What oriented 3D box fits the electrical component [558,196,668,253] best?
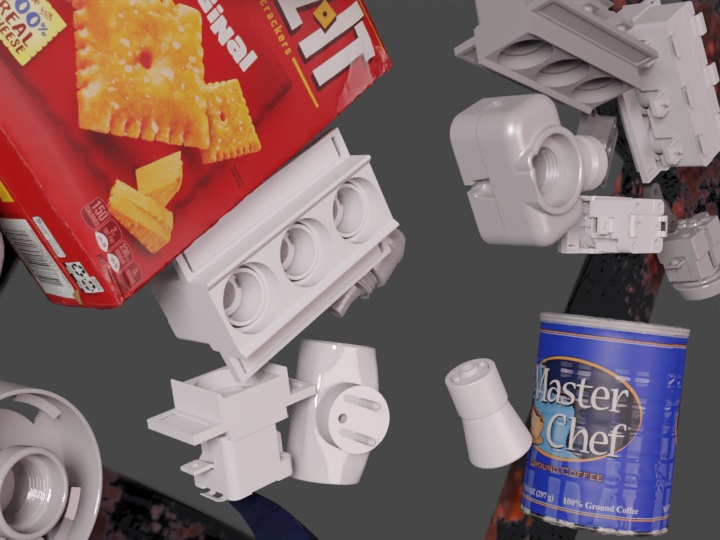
[{"bbox_3d":[0.183,-0.032,0.778,0.081,0.064,0.042,-3,96,-43],"label":"electrical component"}]

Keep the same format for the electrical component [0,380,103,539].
[{"bbox_3d":[-0.167,0.097,0.477,0.099,0.064,0.099,4,85,-56],"label":"electrical component"}]

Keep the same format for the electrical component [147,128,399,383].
[{"bbox_3d":[-0.046,-0.010,0.565,0.121,0.063,0.078,-41,120,-33],"label":"electrical component"}]

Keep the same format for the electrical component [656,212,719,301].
[{"bbox_3d":[0.274,-0.009,0.878,0.066,0.048,0.055,-34,107,-36],"label":"electrical component"}]

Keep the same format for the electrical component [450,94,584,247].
[{"bbox_3d":[0.107,-0.065,0.707,0.054,0.059,0.095,-36,116,-35],"label":"electrical component"}]

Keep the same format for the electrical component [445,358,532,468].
[{"bbox_3d":[0.082,0.092,0.710,0.044,0.044,0.065,-36,112,-35],"label":"electrical component"}]

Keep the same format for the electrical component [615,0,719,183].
[{"bbox_3d":[0.232,-0.138,0.816,0.079,0.063,0.121,-41,119,-33],"label":"electrical component"}]

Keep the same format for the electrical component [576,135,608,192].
[{"bbox_3d":[0.144,-0.074,0.756,0.046,0.040,0.040,-7,98,-38],"label":"electrical component"}]

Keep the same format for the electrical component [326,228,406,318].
[{"bbox_3d":[0.000,0.000,0.629,0.035,0.035,0.061,46,66,-35],"label":"electrical component"}]

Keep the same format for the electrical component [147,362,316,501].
[{"bbox_3d":[-0.065,0.084,0.570,0.081,0.042,0.063,-19,109,-40],"label":"electrical component"}]

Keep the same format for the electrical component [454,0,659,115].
[{"bbox_3d":[0.130,-0.156,0.718,0.121,0.079,0.063,13,62,-43],"label":"electrical component"}]

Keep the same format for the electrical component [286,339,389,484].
[{"bbox_3d":[-0.009,0.080,0.596,0.043,0.079,0.077,8,87,-26],"label":"electrical component"}]
